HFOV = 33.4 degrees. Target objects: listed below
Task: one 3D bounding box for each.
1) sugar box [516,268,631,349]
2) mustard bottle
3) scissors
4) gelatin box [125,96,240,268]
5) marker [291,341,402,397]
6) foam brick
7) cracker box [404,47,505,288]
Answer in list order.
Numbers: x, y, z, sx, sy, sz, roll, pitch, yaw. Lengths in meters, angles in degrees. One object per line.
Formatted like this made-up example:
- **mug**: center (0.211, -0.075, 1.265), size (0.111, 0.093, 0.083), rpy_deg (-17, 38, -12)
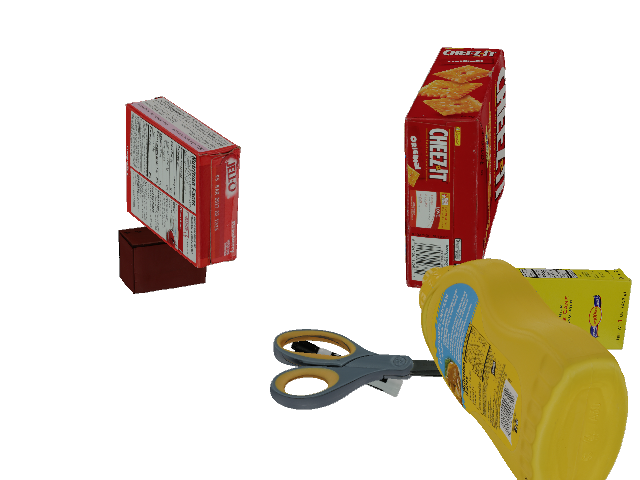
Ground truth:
- **sugar box**: center (0.276, 0.082, 1.278), size (0.176, 0.093, 0.048), rpy_deg (0, 18, -5)
- **mustard bottle**: center (0.107, 0.065, 0.640), size (0.058, 0.096, 0.192), rpy_deg (-8, 27, -17)
- **scissors**: center (0.048, 0.109, 0.830), size (0.202, 0.016, 0.096), rpy_deg (10, 37, 23)
- **gelatin box**: center (-0.082, -0.035, 0.630), size (0.030, 0.073, 0.089), rpy_deg (-17, 35, -34)
- **marker**: center (0.026, 0.131, 1.106), size (0.121, 0.020, 0.020), rpy_deg (22, 3, 7)
- **foam brick**: center (-0.158, 0.016, 1.070), size (0.078, 0.051, 0.053), rpy_deg (-8, 21, -25)
- **cracker box**: center (0.131, -0.074, 1.002), size (0.072, 0.164, 0.213), rpy_deg (4, 27, 15)
